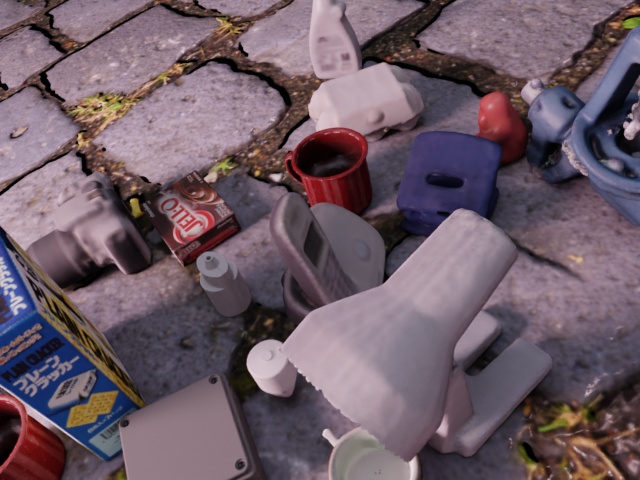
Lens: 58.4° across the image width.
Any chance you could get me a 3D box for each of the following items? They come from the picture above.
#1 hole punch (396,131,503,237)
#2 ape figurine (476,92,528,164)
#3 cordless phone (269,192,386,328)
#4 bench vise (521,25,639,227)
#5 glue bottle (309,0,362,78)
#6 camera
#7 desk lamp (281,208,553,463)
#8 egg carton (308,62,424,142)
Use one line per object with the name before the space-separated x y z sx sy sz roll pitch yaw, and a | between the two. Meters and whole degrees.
hole punch | 0.147 -0.059 0.646 0.108 0.091 0.101 12 55 25
ape figurine | 0.214 -0.141 0.697 0.075 0.092 0.078 26 61 32
cordless phone | 0.005 0.002 0.570 0.094 0.185 0.147 -1 50 15
bench vise | 0.282 -0.124 0.576 0.206 0.220 0.122 28 62 33
glue bottle | 0.013 -0.325 0.857 0.078 0.173 0.037 -1 50 16
camera | -0.306 -0.009 0.724 0.137 0.101 0.142 -32 49 -12
desk lamp | 0.087 0.087 0.454 0.203 0.214 0.117 -39 51 -18
egg carton | 0.062 -0.183 0.791 0.150 0.069 0.107 -19 48 -1
